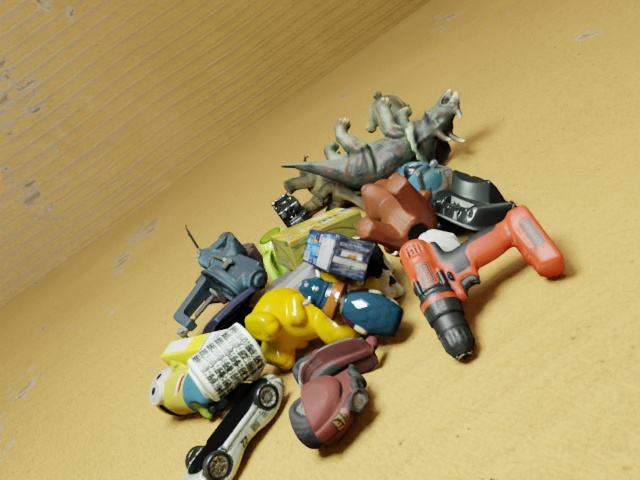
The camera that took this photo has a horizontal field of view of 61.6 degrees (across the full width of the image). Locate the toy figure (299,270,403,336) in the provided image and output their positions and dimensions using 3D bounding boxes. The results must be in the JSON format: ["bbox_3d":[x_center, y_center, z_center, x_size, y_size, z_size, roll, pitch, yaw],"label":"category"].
[{"bbox_3d":[0.042,0.095,0.784,0.155,0.057,0.064,19,42,17],"label":"toy figure"}]

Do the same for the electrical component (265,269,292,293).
[{"bbox_3d":[-0.056,0.093,1.063,0.102,0.045,0.078,-39,51,-3],"label":"electrical component"}]

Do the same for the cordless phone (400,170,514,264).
[{"bbox_3d":[0.214,-0.015,0.878,0.184,0.088,0.147,-48,24,1],"label":"cordless phone"}]

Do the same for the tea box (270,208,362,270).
[{"bbox_3d":[-0.002,-0.003,1.080,0.170,0.068,0.098,-24,17,-21],"label":"tea box"}]

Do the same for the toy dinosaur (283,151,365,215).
[{"bbox_3d":[0.019,-0.145,1.351,0.198,0.104,0.472,-33,31,-15],"label":"toy dinosaur"}]

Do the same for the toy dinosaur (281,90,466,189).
[{"bbox_3d":[0.123,-0.182,1.162,0.405,0.131,0.192,-29,62,15],"label":"toy dinosaur"}]

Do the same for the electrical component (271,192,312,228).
[{"bbox_3d":[-0.050,-0.041,1.220,0.058,0.114,0.134,-38,21,-1],"label":"electrical component"}]

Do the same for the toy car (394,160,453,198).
[{"bbox_3d":[0.205,-0.099,1.018,0.103,0.109,0.162,-12,12,-2],"label":"toy car"}]

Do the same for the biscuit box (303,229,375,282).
[{"bbox_3d":[0.023,0.021,0.856,0.203,0.063,0.059,-166,91,-78],"label":"biscuit box"}]

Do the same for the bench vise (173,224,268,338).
[{"bbox_3d":[-0.230,0.095,1.130,0.224,0.128,0.240,24,66,31],"label":"bench vise"}]

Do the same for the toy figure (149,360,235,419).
[{"bbox_3d":[-0.210,0.257,0.908,0.180,0.089,0.082,-12,24,27],"label":"toy figure"}]

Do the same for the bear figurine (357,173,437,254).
[{"bbox_3d":[0.112,-0.061,0.904,0.120,0.132,0.196,-53,32,13],"label":"bear figurine"}]

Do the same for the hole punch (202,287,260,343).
[{"bbox_3d":[-0.163,0.155,1.014,0.116,0.092,0.142,-14,24,47],"label":"hole punch"}]

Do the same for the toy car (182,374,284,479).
[{"bbox_3d":[-0.122,0.278,0.778,0.073,0.056,0.202,-17,27,50],"label":"toy car"}]

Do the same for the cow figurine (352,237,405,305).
[{"bbox_3d":[0.086,0.057,0.865,0.068,0.098,0.167,-26,24,7],"label":"cow figurine"}]

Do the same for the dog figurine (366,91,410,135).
[{"bbox_3d":[0.181,-0.272,1.289,0.121,0.172,0.191,-42,14,14],"label":"dog figurine"}]

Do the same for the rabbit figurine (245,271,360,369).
[{"bbox_3d":[-0.007,0.132,0.864,0.173,0.121,0.162,0,30,32],"label":"rabbit figurine"}]

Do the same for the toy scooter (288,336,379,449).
[{"bbox_3d":[0.026,0.189,0.724,0.135,0.075,0.184,-31,19,8],"label":"toy scooter"}]

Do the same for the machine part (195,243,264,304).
[{"bbox_3d":[-0.217,0.079,1.291,0.179,0.056,0.179,-30,22,13],"label":"machine part"}]

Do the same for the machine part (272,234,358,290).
[{"bbox_3d":[-0.012,0.073,0.989,0.243,0.079,0.079,-40,23,-11],"label":"machine part"}]
